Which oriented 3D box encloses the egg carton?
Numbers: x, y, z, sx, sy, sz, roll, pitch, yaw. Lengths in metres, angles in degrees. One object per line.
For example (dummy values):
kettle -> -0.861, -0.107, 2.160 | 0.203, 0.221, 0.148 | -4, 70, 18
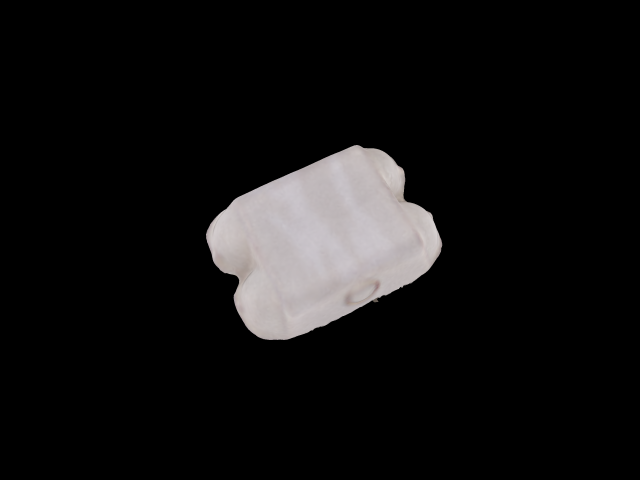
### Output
egg carton -> 0.004, 0.001, 0.400 | 0.150, 0.069, 0.107 | -26, 69, -11
